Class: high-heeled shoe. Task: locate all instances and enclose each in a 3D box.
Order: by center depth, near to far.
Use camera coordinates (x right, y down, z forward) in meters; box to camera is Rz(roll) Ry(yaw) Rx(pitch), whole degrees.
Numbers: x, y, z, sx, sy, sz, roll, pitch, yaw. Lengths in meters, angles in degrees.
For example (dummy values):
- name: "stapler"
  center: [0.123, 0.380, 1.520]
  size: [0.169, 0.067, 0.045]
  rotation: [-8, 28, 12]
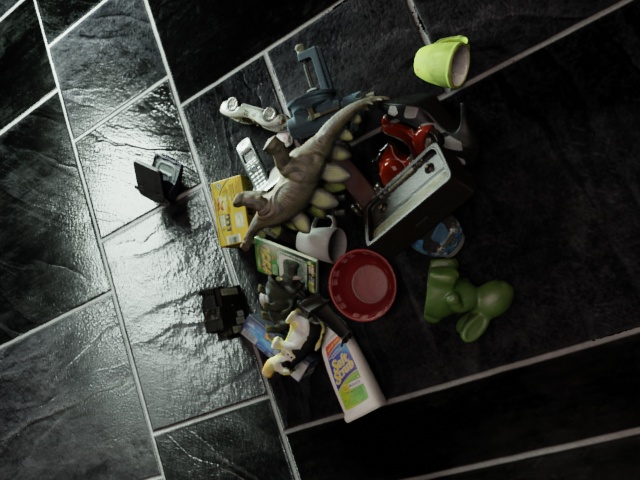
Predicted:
- name: "high-heeled shoe"
  center: [0.233, -0.233, 1.161]
  size: [0.249, 0.086, 0.145]
  rotation: [19, 129, 43]

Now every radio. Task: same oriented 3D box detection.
- name: "radio"
  center: [0.188, -0.079, 1.075]
  size: [0.229, 0.073, 0.131]
  rotation: [-41, 34, 31]

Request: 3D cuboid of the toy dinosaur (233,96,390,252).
- name: "toy dinosaur"
  center: [-0.038, -0.143, 1.170]
  size: [0.198, 0.105, 0.471]
  rotation: [33, 112, -6]

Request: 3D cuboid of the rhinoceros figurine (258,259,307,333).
- name: "rhinoceros figurine"
  center: [-0.084, 0.133, 1.249]
  size: [0.073, 0.112, 0.190]
  rotation: [-116, 27, -56]

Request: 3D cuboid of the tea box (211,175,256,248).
- name: "tea box"
  center: [-0.209, -0.070, 1.355]
  size: [0.098, 0.068, 0.169]
  rotation: [-11, 83, 25]

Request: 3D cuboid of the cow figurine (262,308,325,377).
- name: "cow figurine"
  center: [-0.059, 0.246, 1.207]
  size: [0.098, 0.068, 0.167]
  rotation: [28, 91, 9]

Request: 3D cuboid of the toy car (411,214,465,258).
- name: "toy car"
  center: [0.245, -0.014, 1.108]
  size: [0.109, 0.103, 0.162]
  rotation: [-58, 27, 4]

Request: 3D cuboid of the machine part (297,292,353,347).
- name: "machine part"
  center: [0.017, 0.172, 1.186]
  size: [0.139, 0.084, 0.039]
  rotation: [45, 124, 23]

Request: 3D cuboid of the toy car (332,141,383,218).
- name: "toy car"
  center: [0.078, -0.137, 1.225]
  size: [0.089, 0.053, 0.202]
  rotation: [-41, 68, 11]

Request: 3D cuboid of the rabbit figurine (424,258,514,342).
- name: "rabbit figurine"
  center: [0.299, 0.122, 1.078]
  size: [0.170, 0.121, 0.159]
  rotation: [6, 95, 11]

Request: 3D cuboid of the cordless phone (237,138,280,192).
- name: "cordless phone"
  center: [-0.121, -0.191, 1.311]
  size: [0.146, 0.088, 0.184]
  rotation: [-36, 70, 21]

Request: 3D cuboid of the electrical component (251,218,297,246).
- name: "electrical component"
  center: [-0.102, -0.034, 1.298]
  size: [0.074, 0.119, 0.048]
  rotation: [-52, 23, 41]

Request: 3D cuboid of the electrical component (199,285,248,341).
- name: "electrical component"
  center: [-0.236, 0.182, 1.335]
  size: [0.058, 0.115, 0.134]
  rotation: [-18, 79, 27]

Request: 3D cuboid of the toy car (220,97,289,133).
- name: "toy car"
  center: [-0.156, -0.306, 1.334]
  size: [0.202, 0.073, 0.056]
  rotation: [21, 94, 25]

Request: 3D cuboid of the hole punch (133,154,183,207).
- name: "hole punch"
  center: [-0.439, -0.168, 1.473]
  size: [0.142, 0.092, 0.115]
  rotation: [23, 128, 22]

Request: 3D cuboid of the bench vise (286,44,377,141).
- name: "bench vise"
  center: [0.010, -0.340, 1.226]
  size: [0.224, 0.129, 0.240]
  rotation: [-18, 90, 29]

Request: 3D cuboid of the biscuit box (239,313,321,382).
- name: "biscuit box"
  center: [-0.099, 0.254, 1.295]
  size: [0.203, 0.062, 0.059]
  rotation: [35, 104, 23]

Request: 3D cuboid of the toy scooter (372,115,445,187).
- name: "toy scooter"
  center: [0.167, -0.189, 1.139]
  size: [0.135, 0.075, 0.183]
  rotation: [39, 133, 6]

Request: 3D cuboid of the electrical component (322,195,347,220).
- name: "electrical component"
  center: [0.019, -0.080, 1.269]
  size: [0.094, 0.021, 0.063]
  rotation: [-1, 88, 28]

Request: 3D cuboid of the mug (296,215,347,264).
- name: "mug"
  center: [-0.003, -0.004, 1.246]
  size: [0.107, 0.081, 0.109]
  rotation: [5, 98, 33]
